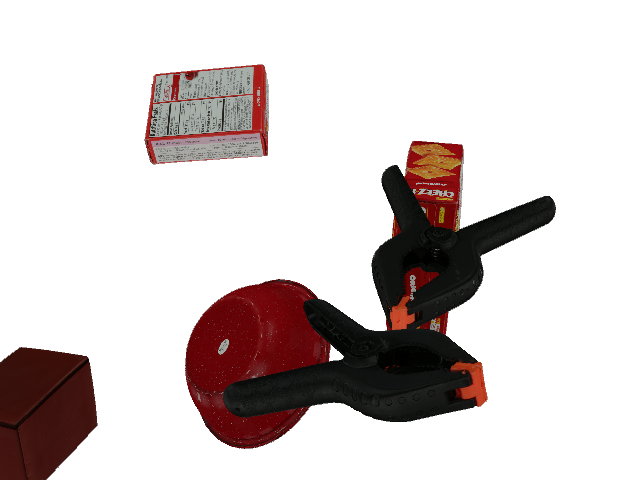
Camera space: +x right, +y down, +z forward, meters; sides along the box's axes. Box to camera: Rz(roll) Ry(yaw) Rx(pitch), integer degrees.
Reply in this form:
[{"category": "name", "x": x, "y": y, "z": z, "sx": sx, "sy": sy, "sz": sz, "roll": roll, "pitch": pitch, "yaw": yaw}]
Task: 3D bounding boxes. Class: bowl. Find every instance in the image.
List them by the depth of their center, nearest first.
[{"category": "bowl", "x": -0.070, "y": 0.102, "z": 0.960, "sx": 0.162, "sy": 0.162, "sz": 0.055, "roll": 0, "pitch": -22, "yaw": 42}]

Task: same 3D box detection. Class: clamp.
[{"category": "clamp", "x": 0.022, "y": 0.088, "z": 0.698, "sx": 0.172, "sy": 0.039, "sz": 0.120, "roll": 8, "pitch": 41, "yaw": 42}, {"category": "clamp", "x": 0.095, "y": 0.002, "z": 0.933, "sx": 0.165, "sy": 0.036, "sz": 0.209, "roll": 17, "pitch": 42, "yaw": 25}]

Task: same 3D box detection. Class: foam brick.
[{"category": "foam brick", "x": -0.181, "y": 0.108, "z": 0.653, "sx": 0.053, "sy": 0.051, "sz": 0.078, "roll": 7, "pitch": 27, "yaw": 21}]

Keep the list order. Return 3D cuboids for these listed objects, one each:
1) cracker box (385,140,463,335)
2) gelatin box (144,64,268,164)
[{"category": "cracker box", "x": 0.121, "y": -0.006, "z": 1.218, "sx": 0.072, "sy": 0.164, "sz": 0.213, "roll": 5, "pitch": 22, "yaw": 8}, {"category": "gelatin box", "x": -0.084, "y": -0.094, "z": 0.799, "sx": 0.089, "sy": 0.073, "sz": 0.030, "roll": -5, "pitch": -40, "yaw": 4}]
